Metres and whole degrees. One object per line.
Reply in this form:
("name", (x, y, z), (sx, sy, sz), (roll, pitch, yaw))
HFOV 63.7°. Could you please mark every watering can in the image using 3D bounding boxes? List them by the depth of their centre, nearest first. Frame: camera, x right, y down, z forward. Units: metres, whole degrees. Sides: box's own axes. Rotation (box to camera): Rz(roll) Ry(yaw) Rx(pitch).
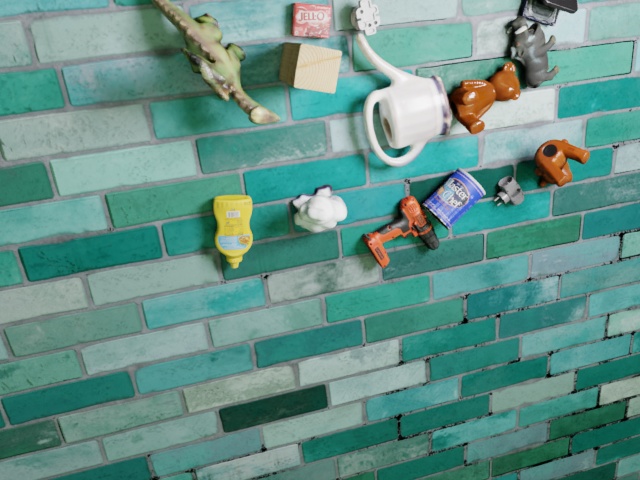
("watering can", (0.209, -0.354, 1.281), (0.225, 0.105, 0.342), (-17, 114, -9))

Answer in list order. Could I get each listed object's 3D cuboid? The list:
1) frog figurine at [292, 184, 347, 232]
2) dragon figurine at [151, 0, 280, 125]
("frog figurine", (0.004, -0.066, 1.302), (0.137, 0.162, 0.120), (-5, 113, -13))
("dragon figurine", (-0.240, -0.391, 1.082), (0.121, 0.247, 0.405), (-43, 116, 10))
